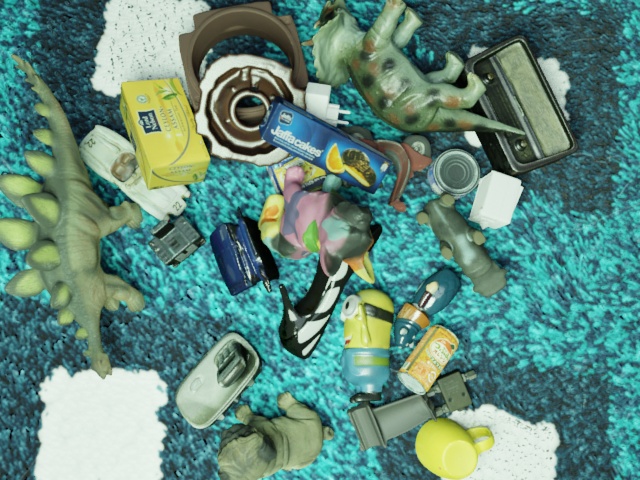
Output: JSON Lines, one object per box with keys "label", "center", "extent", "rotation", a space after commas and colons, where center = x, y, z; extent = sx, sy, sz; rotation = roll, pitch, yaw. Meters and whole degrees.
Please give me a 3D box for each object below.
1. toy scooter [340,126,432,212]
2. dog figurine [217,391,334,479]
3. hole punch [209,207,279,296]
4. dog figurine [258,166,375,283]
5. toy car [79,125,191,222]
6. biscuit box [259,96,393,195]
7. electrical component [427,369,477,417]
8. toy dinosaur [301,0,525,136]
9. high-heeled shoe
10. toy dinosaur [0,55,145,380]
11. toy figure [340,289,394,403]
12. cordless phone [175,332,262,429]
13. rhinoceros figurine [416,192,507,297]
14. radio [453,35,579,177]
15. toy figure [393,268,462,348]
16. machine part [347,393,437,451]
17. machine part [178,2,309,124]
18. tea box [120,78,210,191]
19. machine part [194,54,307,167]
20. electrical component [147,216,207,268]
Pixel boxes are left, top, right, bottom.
{"label": "toy scooter", "center": [0.101, -0.117, 0.915], "extent": [0.184, 0.075, 0.135], "rotation": [5, 82, -9]}
{"label": "dog figurine", "center": [-0.058, 0.301, 0.783], "extent": [0.172, 0.190, 0.121], "rotation": [-14, 84, -8]}
{"label": "hole punch", "center": [-0.129, 0.028, 0.858], "extent": [0.092, 0.115, 0.142], "rotation": [-20, 84, 1]}
{"label": "dog figurine", "center": [-0.002, -0.002, 0.793], "extent": [0.108, 0.219, 0.191], "rotation": [15, 123, -33]}
{"label": "toy car", "center": [-0.306, -0.109, 0.887], "extent": [0.202, 0.056, 0.073], "rotation": [37, 81, 1]}
{"label": "biscuit box", "center": [0.008, -0.142, 0.815], "extent": [0.202, 0.059, 0.062], "rotation": [24, 107, -20]}
{"label": "electrical component", "center": [0.224, 0.254, 0.896], "extent": [0.094, 0.021, 0.063], "rotation": [-23, 85, -3]}
{"label": "toy dinosaur", "center": [0.134, -0.261, 0.895], "extent": [0.405, 0.131, 0.192], "rotation": [47, 117, 1]}
{"label": "high-heeled shoe", "center": [0.030, 0.084, 0.891], "extent": [0.249, 0.086, 0.145], "rotation": [-32, 117, -23]}
{"label": "toy dinosaur", "center": [-0.366, -0.027, 0.790], "extent": [0.105, 0.198, 0.471], "rotation": [-14, 84, 24]}
{"label": "toy figure", "center": [0.077, 0.169, 0.867], "extent": [0.089, 0.082, 0.180], "rotation": [8, 72, -34]}
{"label": "cordless phone", "center": [-0.149, 0.216, 0.791], "extent": [0.089, 0.184, 0.146], "rotation": [43, 81, -3]}
{"label": "rhinoceros figurine", "center": [0.235, 0.010, 0.894], "extent": [0.073, 0.112, 0.190], "rotation": [-36, 74, 8]}
{"label": "radio", "center": [0.338, -0.228, 0.948], "extent": [0.131, 0.073, 0.229], "rotation": [-24, 84, -7]}
{"label": "toy figure", "center": [0.172, 0.115, 0.894], "extent": [0.154, 0.058, 0.064], "rotation": [-44, 111, -12]}
{"label": "machine part", "center": [0.118, 0.286, 0.872], "extent": [0.139, 0.039, 0.084], "rotation": [-20, 79, 5]}
{"label": "machine part", "center": [-0.128, -0.289, 0.913], "extent": [0.201, 0.087, 0.201], "rotation": [-13, 82, -6]}
{"label": "tea box", "center": [-0.252, -0.172, 0.864], "extent": [0.098, 0.068, 0.169], "rotation": [-15, 70, -29]}
{"label": "machine part", "center": [-0.108, -0.202, 0.833], "extent": [0.179, 0.056, 0.179], "rotation": [-4, 112, -9]}
{"label": "electrical component", "center": [-0.227, 0.000, 0.847], "extent": [0.075, 0.119, 0.048], "rotation": [-41, 87, -11]}
